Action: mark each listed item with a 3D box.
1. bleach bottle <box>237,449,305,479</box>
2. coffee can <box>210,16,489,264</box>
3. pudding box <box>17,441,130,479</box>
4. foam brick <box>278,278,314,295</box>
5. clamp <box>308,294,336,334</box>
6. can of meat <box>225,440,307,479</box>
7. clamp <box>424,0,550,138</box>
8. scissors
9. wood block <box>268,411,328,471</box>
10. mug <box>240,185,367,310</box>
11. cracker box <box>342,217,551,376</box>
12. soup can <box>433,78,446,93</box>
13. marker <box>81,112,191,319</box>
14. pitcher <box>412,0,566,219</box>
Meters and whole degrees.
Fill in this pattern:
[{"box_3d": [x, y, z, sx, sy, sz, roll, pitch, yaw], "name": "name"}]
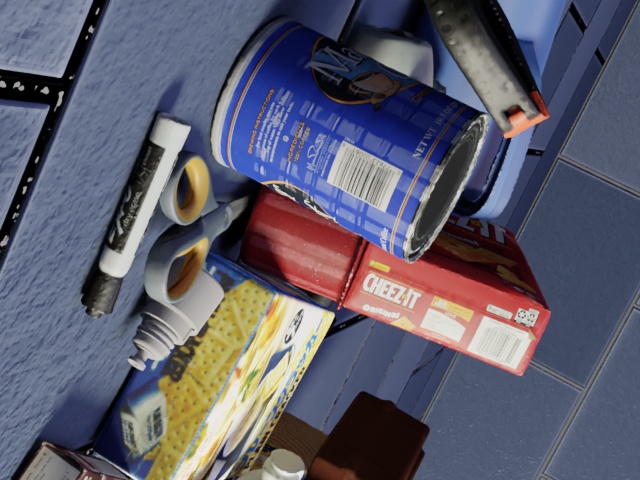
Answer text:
[{"box_3d": [-0.061, 0.278, 0.880, 0.102, 0.068, 0.251, 8, 118, -28], "name": "bleach bottle"}, {"box_3d": [0.018, -0.063, 0.659, 0.102, 0.140, 0.103, -55, 164, -24], "name": "coffee can"}, {"box_3d": [-0.173, 0.184, 0.659, 0.113, 0.039, 0.090, -59, 165, -10], "name": "pudding box"}, {"box_3d": [-0.006, 0.001, 0.874, 0.078, 0.053, 0.051, -36, 152, -58], "name": "foam brick"}, {"box_3d": [-0.027, 0.100, 1.012, 0.171, 0.039, 0.120, -52, 162, -34], "name": "clamp"}, {"box_3d": [-0.072, 0.217, 0.951, 0.083, 0.102, 0.057, -43, 156, -58], "name": "can of meat"}, {"box_3d": [0.078, -0.162, 0.639, 0.036, 0.210, 0.164, -28, -174, 24], "name": "clamp"}, {"box_3d": [-0.067, -0.030, 0.673, 0.201, 0.016, 0.096, -60, 156, -61], "name": "scissors"}, {"box_3d": [-0.071, 0.285, 1.104, 0.090, 0.090, 0.206, -31, 147, -65], "name": "wood block"}, {"box_3d": [-0.004, -0.015, 0.758, 0.117, 0.081, 0.093, 108, 4, -49], "name": "mug"}, {"box_3d": [0.107, 0.023, 0.962, 0.213, 0.164, 0.072, -83, -165, -72], "name": "cracker box"}, {"box_3d": [0.055, -0.091, 0.881, 0.068, 0.068, 0.102, -31, 147, -64], "name": "soup can"}, {"box_3d": [-0.102, -0.011, 0.583, 0.121, 0.020, 0.020, -65, 165, 12], "name": "marker"}, {"box_3d": [0.137, -0.144, 0.927, 0.144, 0.149, 0.243, -35, 147, -61], "name": "pitcher"}]
